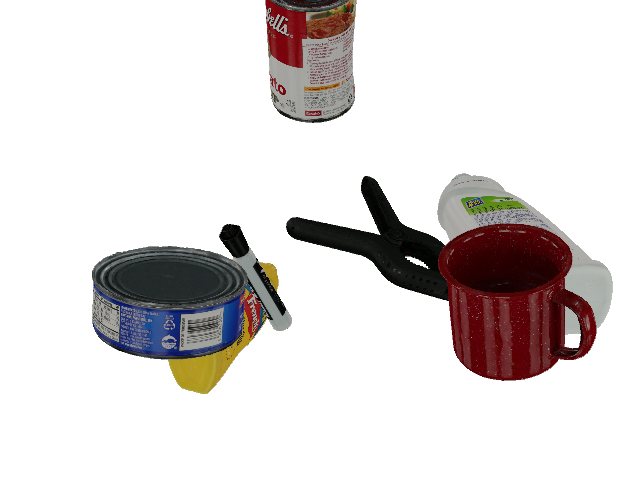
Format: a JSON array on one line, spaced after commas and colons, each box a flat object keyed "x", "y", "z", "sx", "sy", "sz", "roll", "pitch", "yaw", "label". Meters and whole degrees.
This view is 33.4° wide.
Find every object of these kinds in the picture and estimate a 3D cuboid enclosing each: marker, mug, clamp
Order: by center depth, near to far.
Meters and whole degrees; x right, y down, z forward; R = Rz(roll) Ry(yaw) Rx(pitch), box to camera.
[{"x": 0.143, "y": 0.049, "z": 0.760, "sx": 0.117, "sy": 0.081, "sz": 0.093, "roll": 19, "pitch": 41, "yaw": 37, "label": "mug"}, {"x": -0.054, "y": 0.031, "z": 0.898, "sx": 0.020, "sy": 0.020, "sz": 0.121, "roll": 0, "pitch": -44, "yaw": 29, "label": "marker"}, {"x": 0.074, "y": 0.007, "z": 1.240, "sx": 0.164, "sy": 0.036, "sz": 0.210, "roll": -25, "pitch": 53, "yaw": -40, "label": "clamp"}]

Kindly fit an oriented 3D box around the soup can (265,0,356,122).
[{"x": -0.006, "y": -0.149, "z": 0.803, "sx": 0.068, "sy": 0.102, "sz": 0.068, "roll": -1, "pitch": 44, "yaw": 0, "label": "soup can"}]

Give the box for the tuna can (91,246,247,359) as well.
[{"x": -0.084, "y": 0.034, "z": 0.596, "sx": 0.086, "sy": 0.034, "sz": 0.086, "roll": 4, "pitch": 20, "yaw": -2, "label": "tuna can"}]

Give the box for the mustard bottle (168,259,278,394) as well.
[{"x": -0.093, "y": 0.074, "z": 1.130, "sx": 0.058, "sy": 0.096, "sz": 0.191, "roll": 10, "pitch": 29, "yaw": 20, "label": "mustard bottle"}]

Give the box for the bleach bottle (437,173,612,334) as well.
[{"x": 0.175, "y": -0.002, "z": 0.995, "sx": 0.102, "sy": 0.068, "sz": 0.251, "roll": -2, "pitch": 26, "yaw": -9, "label": "bleach bottle"}]
